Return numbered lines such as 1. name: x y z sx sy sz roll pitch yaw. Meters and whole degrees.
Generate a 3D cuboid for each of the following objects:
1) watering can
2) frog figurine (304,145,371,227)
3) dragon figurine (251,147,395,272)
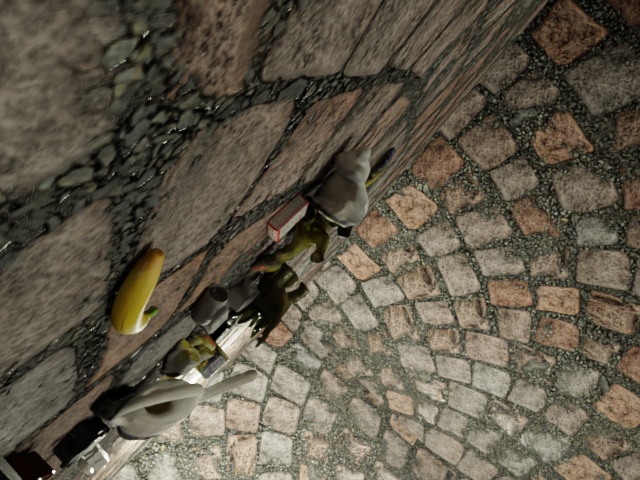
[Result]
1. watering can: -0.332 0.381 1.209 0.348 0.106 0.220 -2 151 -39
2. frog figurine: 0.060 -0.112 1.030 0.159 0.122 0.139 -54 -161 7
3. dragon figurine: 0.004 -0.061 1.216 0.414 0.121 0.242 -43 -169 -16
